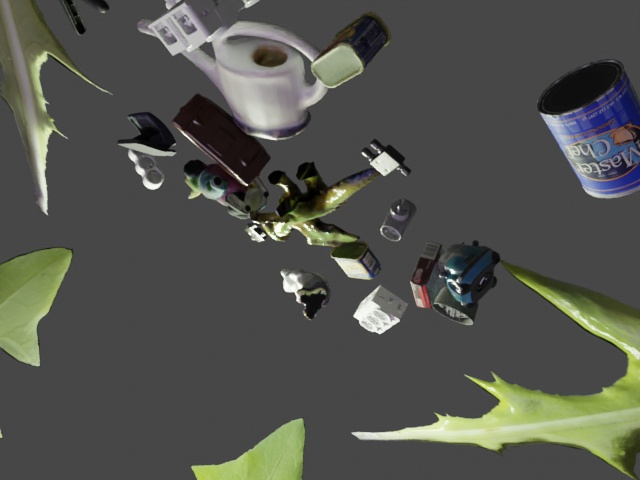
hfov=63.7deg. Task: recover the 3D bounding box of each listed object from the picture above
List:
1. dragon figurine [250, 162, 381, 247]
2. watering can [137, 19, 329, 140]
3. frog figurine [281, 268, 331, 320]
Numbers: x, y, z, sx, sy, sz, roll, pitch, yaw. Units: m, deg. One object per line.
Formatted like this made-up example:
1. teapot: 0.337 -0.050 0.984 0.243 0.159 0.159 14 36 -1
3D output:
1. dragon figurine: 0.004 -0.059 1.174 0.409 0.124 0.239 -6 -29 35
2. watering can: -0.141 -0.292 0.917 0.348 0.106 0.219 13 -34 15
3. frog figurine: -0.041 0.132 1.510 0.135 0.122 0.162 45 7 -36
